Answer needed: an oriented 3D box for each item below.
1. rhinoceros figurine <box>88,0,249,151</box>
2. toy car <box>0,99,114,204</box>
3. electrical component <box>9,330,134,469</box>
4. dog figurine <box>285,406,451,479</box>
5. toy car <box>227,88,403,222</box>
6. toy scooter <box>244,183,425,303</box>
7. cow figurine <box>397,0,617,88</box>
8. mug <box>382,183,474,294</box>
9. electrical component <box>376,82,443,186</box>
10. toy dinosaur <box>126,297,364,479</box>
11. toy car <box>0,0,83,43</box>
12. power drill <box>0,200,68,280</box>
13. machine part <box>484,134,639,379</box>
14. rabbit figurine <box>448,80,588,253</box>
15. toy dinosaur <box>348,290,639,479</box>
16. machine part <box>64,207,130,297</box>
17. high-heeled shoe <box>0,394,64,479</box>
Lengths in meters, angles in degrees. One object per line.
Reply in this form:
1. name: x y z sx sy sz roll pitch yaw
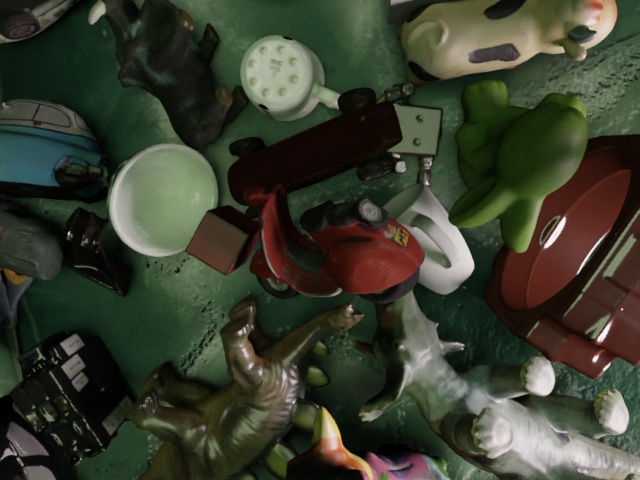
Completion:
1. rhinoceros figurine: -0.161 -0.188 0.569 0.112 0.073 0.190 -32 97 20
2. toy car: -0.302 -0.099 0.577 0.162 0.109 0.103 4 81 -4
3. electrical component: -0.275 0.169 0.606 0.058 0.115 0.134 -31 94 4
4. dog figurine: 0.050 0.239 0.525 0.191 0.109 0.219 -22 135 -14
5. toy car: -0.009 -0.085 0.557 0.202 0.053 0.089 -19 81 24
6. toy scooter: -0.001 -0.002 0.502 0.184 0.075 0.135 -5 130 28
7. cow figurine: 0.174 -0.199 0.506 0.195 0.127 0.085 -7 101 8
8. mug: 0.114 0.004 0.556 0.107 0.110 0.081 46 79 -13
9. electrical component: 0.090 -0.113 0.567 0.078 0.045 0.102 12 99 5
10. toy dinosaur: -0.118 0.222 0.607 0.471 0.105 0.198 -40 98 20
11. toy car: -0.283 -0.281 0.571 0.202 0.056 0.073 -24 102 9
12. power drill: -0.414 0.037 0.603 0.232 0.086 0.207 16 88 -1
13. machine part: 0.252 0.010 0.492 0.087 0.201 0.201 30 100 -4
14. rabbit figurine: 0.178 -0.077 0.501 0.121 0.170 0.159 23 99 2
15. toy dinosaur: 0.197 0.196 0.563 0.404 0.192 0.131 36 67 -15
16. machine part: -0.245 0.017 0.582 0.084 0.138 0.039 34 59 3
17. high-heeled shoe: -0.341 0.308 0.672 0.086 0.145 0.248 -25 124 7
